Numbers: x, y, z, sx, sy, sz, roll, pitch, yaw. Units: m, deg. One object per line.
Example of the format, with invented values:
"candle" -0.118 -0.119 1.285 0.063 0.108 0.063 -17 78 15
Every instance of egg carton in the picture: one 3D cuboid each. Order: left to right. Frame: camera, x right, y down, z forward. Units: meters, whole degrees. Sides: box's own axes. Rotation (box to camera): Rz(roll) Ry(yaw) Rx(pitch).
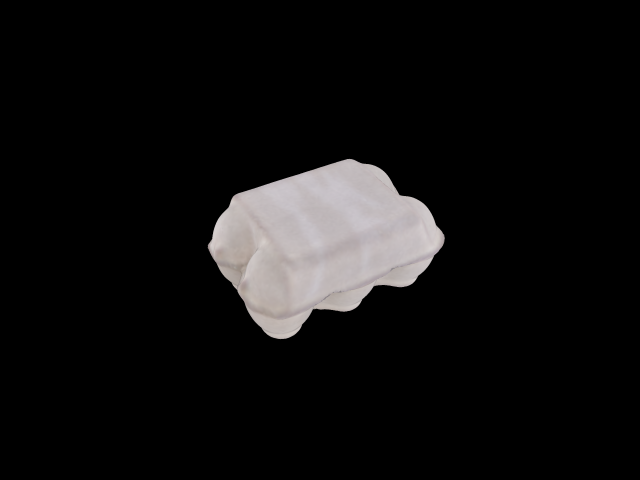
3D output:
"egg carton" 0.004 0.001 0.400 0.150 0.069 0.107 -21 45 -23
